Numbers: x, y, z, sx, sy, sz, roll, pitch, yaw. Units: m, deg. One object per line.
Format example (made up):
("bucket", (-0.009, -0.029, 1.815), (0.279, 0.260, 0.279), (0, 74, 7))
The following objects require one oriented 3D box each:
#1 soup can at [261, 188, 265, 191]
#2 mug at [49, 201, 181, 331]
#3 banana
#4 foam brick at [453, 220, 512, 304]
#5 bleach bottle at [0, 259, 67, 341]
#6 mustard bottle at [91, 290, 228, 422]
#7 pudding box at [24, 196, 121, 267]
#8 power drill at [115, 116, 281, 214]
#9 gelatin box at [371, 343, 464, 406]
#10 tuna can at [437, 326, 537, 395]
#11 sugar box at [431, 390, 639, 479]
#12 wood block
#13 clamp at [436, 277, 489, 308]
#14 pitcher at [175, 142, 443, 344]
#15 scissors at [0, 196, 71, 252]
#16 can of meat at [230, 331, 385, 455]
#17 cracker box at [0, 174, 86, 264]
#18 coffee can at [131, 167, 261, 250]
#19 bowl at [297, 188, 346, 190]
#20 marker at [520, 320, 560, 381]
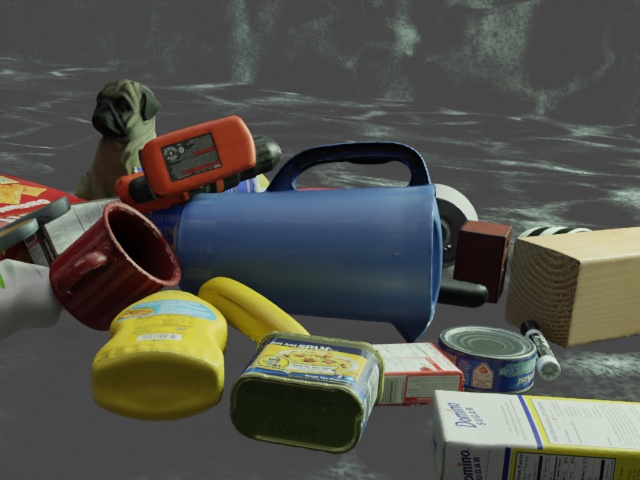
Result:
("soup can", (-0.113, -0.035, 1.317), (0.102, 0.068, 0.068), (5, 14, 1))
("mug", (-0.187, 0.028, 0.933), (0.093, 0.082, 0.117), (53, 16, 7))
("banana", (-0.053, 0.071, 0.908), (0.037, 0.069, 0.198), (-48, 38, -16))
("foam brick", (0.175, 0.023, 1.154), (0.051, 0.078, 0.053), (10, 17, 15))
("bleach bottle", (-0.309, 0.057, 0.895), (0.250, 0.068, 0.103), (-3, 31, -44))
("mustard bottle", (-0.123, 0.083, 0.860), (0.096, 0.058, 0.191), (-2, 15, -3))
("pudding box", (-0.231, 0.009, 1.057), (0.039, 0.090, 0.113), (-34, -13, 35))
("power drill", (-0.115, -0.075, 1.079), (0.184, 0.057, 0.188), (-21, -2, -12))
("gelatin box", (0.063, 0.110, 0.871), (0.089, 0.030, 0.073), (1, 13, -16))
("tuna can", (0.142, 0.102, 0.916), (0.086, 0.034, 0.086), (4, 14, -1))
("sugar box", (0.167, 0.144, 0.738), (0.176, 0.048, 0.093), (1, 14, 2))
("wood block", (0.298, 0.043, 1.087), (0.205, 0.091, 0.090), (-5, 17, -33))
("clamp", (0.057, 0.039, 1.096), (0.209, 0.036, 0.165), (-15, 36, -25))
("pitcher", (-0.007, 0.001, 1.004), (0.243, 0.145, 0.149), (2, 41, 8))
("scissors", (-0.320, 0.013, 0.979), (0.202, 0.016, 0.096), (-27, 13, 9))
("can of meat", (-0.009, 0.112, 0.786), (0.102, 0.057, 0.084), (7, 16, 11))
("cracker box", (-0.336, -0.014, 1.153), (0.214, 0.072, 0.163), (16, 18, 35))
("coffee can", (-0.144, -0.030, 1.216), (0.140, 0.103, 0.103), (1, 14, -13))
("bowl", (0.021, -0.024, 1.338), (0.162, 0.055, 0.162), (4, 14, -1))
("marker", (0.200, 0.099, 0.978), (0.020, 0.020, 0.121), (5, 14, 1))
